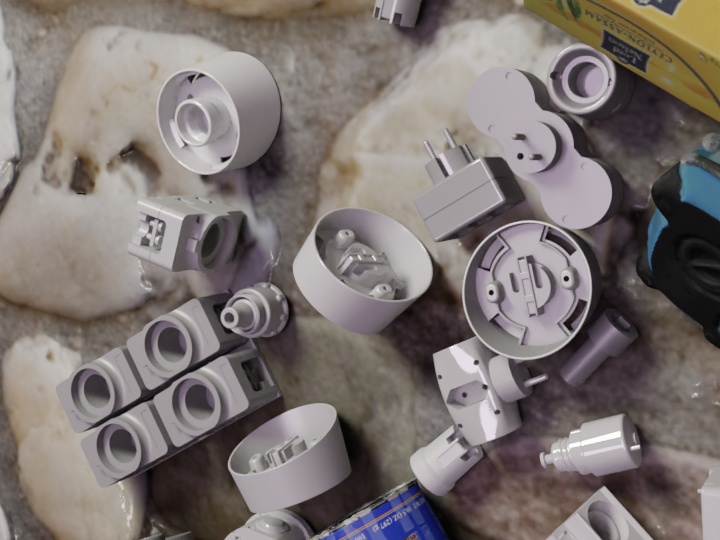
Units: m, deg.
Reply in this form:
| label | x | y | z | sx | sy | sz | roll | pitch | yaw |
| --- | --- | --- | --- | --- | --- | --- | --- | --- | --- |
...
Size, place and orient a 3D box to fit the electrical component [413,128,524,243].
| label | x | y | z | sx | sy | sz | roll | pitch | yaw |
| --- | --- | --- | --- | --- | --- | --- | --- | --- | --- |
| electrical component | 0.074 | -0.070 | 0.821 | 0.066 | 0.047 | 0.076 | -31 | 81 | 26 |

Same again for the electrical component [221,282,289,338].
| label | x | y | z | sx | sy | sz | roll | pitch | yaw |
| --- | --- | --- | --- | --- | --- | --- | --- | --- | --- |
| electrical component | -0.093 | 0.037 | 0.908 | 0.048 | 0.062 | 0.048 | 3 | 97 | 26 |

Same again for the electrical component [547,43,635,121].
| label | x | y | z | sx | sy | sz | roll | pitch | yaw |
| --- | --- | --- | --- | --- | --- | --- | --- | --- | --- |
| electrical component | 0.164 | -0.135 | 0.769 | 0.055 | 0.047 | 0.055 | 3 | 97 | 27 |

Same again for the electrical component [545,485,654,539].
| label | x | y | z | sx | sy | sz | roll | pitch | yaw |
| --- | --- | --- | --- | --- | --- | --- | --- | --- | --- |
| electrical component | 0.192 | 0.228 | 0.780 | 0.121 | 0.079 | 0.063 | 48 | 132 | 14 |

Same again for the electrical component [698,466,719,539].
| label | x | y | z | sx | sy | sz | roll | pitch | yaw |
| --- | --- | --- | --- | --- | --- | --- | --- | --- | --- |
| electrical component | 0.271 | 0.190 | 0.741 | 0.061 | 0.062 | 0.096 | -2 | 94 | 27 |

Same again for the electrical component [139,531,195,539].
| label | x | y | z | sx | sy | sz | roll | pitch | yaw |
| --- | --- | --- | --- | --- | --- | --- | --- | --- | --- |
| electrical component | -0.187 | 0.272 | 0.963 | 0.099 | 0.099 | 0.064 | -21 | 80 | 27 |

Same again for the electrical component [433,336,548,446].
| label | x | y | z | sx | sy | sz | roll | pitch | yaw |
| --- | --- | --- | --- | --- | --- | --- | --- | --- | --- |
| electrical component | 0.105 | 0.085 | 0.824 | 0.079 | 0.043 | 0.077 | -25 | 84 | 27 |

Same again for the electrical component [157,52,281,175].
| label | x | y | z | sx | sy | sz | roll | pitch | yaw |
| --- | --- | --- | --- | --- | --- | --- | --- | --- | --- |
| electrical component | -0.122 | -0.132 | 0.917 | 0.099 | 0.064 | 0.099 | 13 | 115 | 29 |

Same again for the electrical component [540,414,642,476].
| label | x | y | z | sx | sy | sz | roll | pitch | yaw |
| --- | --- | --- | --- | --- | --- | --- | --- | --- | --- |
| electrical component | 0.172 | 0.133 | 0.797 | 0.078 | 0.040 | 0.040 | -19 | 87 | 27 |

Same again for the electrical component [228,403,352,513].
| label | x | y | z | sx | sy | sz | roll | pitch | yaw |
| --- | --- | --- | --- | --- | --- | --- | --- | --- | --- |
| electrical component | -0.057 | 0.156 | 0.886 | 0.099 | 0.099 | 0.064 | -19 | 93 | 27 |

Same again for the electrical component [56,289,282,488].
| label | x | y | z | sx | sy | sz | roll | pitch | yaw |
| --- | --- | --- | --- | --- | --- | --- | --- | --- | --- |
| electrical component | -0.177 | 0.108 | 0.958 | 0.186 | 0.060 | 0.105 | -31 | 81 | 26 |

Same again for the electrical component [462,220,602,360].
| label | x | y | z | sx | sy | sz | roll | pitch | yaw |
| --- | --- | --- | --- | --- | --- | --- | --- | --- | --- |
| electrical component | 0.128 | 0.012 | 0.793 | 0.099 | 0.064 | 0.099 | 3 | 97 | 26 |

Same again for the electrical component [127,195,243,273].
| label | x | y | z | sx | sy | sz | roll | pitch | yaw |
| --- | --- | --- | --- | --- | --- | --- | --- | --- | --- |
| electrical component | -0.143 | -0.031 | 0.910 | 0.056 | 0.089 | 0.050 | 21 | 104 | 23 |

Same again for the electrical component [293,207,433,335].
| label | x | y | z | sx | sy | sz | roll | pitch | yaw |
| --- | --- | --- | --- | --- | --- | --- | --- | --- | --- |
| electrical component | 0.000 | 0.000 | 0.840 | 0.099 | 0.099 | 0.064 | 48 | 119 | 15 |

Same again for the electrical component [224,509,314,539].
| label | x | y | z | sx | sy | sz | roll | pitch | yaw |
| --- | --- | --- | --- | --- | --- | --- | --- | --- | --- |
| electrical component | -0.078 | 0.250 | 0.929 | 0.080 | 0.051 | 0.080 | 3 | 97 | 26 |

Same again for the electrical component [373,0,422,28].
| label | x | y | z | sx | sy | sz | roll | pitch | yaw |
| --- | --- | --- | --- | --- | --- | --- | --- | --- | --- |
| electrical component | 0.032 | -0.215 | 0.833 | 0.040 | 0.040 | 0.046 | 22 | 110 | 23 |

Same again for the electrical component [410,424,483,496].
| label | x | y | z | sx | sy | sz | roll | pitch | yaw |
| --- | --- | --- | --- | --- | --- | --- | --- | --- | --- |
| electrical component | 0.069 | 0.149 | 0.852 | 0.046 | 0.040 | 0.040 | -44 | 76 | 17 |

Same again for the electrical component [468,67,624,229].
| label | x | y | z | sx | sy | sz | roll | pitch | yaw |
| --- | --- | --- | --- | --- | --- | --- | --- | --- | --- |
| electrical component | 0.129 | -0.089 | 0.777 | 0.052 | 0.074 | 0.138 | -43 | 76 | 24 |
